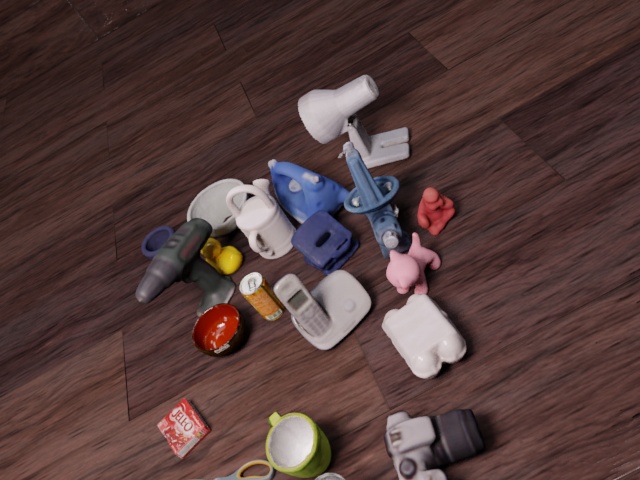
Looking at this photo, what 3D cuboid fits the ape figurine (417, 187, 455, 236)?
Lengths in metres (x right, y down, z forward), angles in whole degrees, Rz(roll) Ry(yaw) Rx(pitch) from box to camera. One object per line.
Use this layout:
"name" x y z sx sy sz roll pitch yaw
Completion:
"ape figurine" 0.227 -0.067 1.144 0.077 0.092 0.076 -17 47 16

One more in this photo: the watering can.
"watering can" -0.136 -0.058 1.262 0.101 0.195 0.172 -27 45 6

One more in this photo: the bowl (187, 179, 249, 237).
"bowl" -0.238 -0.067 1.410 0.167 0.075 0.167 -15 48 17

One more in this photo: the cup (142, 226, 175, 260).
"cup" -0.356 0.025 1.383 0.117 0.095 0.092 -5 51 25

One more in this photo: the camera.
"camera" 0.174 0.312 0.848 0.136 0.101 0.143 -22 46 11

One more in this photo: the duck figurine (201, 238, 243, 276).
"duck figurine" -0.235 0.031 1.318 0.104 0.086 0.077 8 58 34

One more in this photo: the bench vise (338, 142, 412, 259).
"bench vise" 0.116 -0.085 1.129 0.121 0.220 0.206 -37 45 -4

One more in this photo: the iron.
"iron" -0.052 -0.129 1.314 0.257 0.142 0.119 28 70 41

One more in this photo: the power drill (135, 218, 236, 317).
"power drill" -0.272 0.079 1.211 0.075 0.209 0.230 0 54 29

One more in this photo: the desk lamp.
"desk lamp" 0.080 -0.270 1.310 0.202 0.214 0.118 -13 48 19

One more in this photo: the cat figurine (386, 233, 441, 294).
"cat figurine" 0.165 0.047 1.064 0.067 0.118 0.128 8 58 33

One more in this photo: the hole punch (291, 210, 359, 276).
"hole punch" 0.011 0.004 1.203 0.109 0.091 0.100 -47 46 -14

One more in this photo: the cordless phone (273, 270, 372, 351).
"cordless phone" 0.002 0.104 1.057 0.148 0.186 0.093 -45 46 -11

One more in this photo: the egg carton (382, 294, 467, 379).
"egg carton" 0.180 0.164 0.991 0.107 0.070 0.150 -35 45 -2
